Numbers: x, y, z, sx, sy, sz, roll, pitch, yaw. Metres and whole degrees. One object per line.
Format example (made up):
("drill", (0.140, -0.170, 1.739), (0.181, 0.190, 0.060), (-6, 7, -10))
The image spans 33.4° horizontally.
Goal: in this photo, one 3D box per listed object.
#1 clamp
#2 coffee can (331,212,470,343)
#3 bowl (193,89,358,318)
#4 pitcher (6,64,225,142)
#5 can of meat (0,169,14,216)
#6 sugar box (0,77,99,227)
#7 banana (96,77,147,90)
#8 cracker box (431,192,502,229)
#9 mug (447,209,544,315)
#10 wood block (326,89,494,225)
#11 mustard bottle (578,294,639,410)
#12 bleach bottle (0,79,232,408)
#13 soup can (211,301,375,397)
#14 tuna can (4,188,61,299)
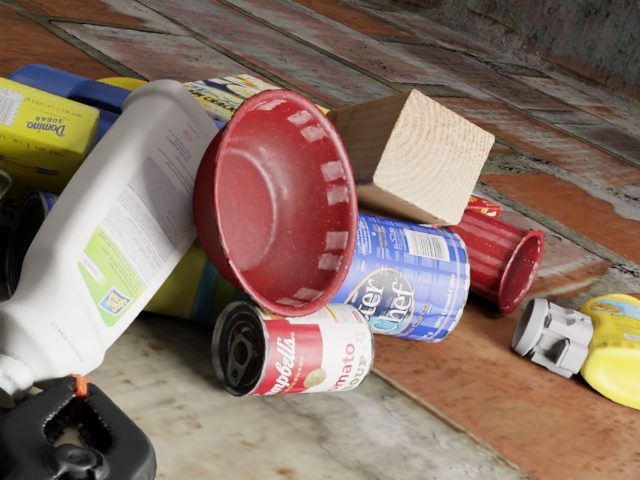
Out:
("clamp", (-0.142, 0.133, 0.571), (0.164, 0.036, 0.210), (11, 19, -22))
("coffee can", (0.043, 0.029, 0.921), (0.140, 0.103, 0.103), (11, 22, -24))
("bowl", (-0.040, -0.024, 0.760), (0.055, 0.162, 0.161), (-6, 2, 37))
("pitcher", (-0.176, -0.077, 0.945), (0.243, 0.149, 0.144), (22, 20, 18))
("can of meat", (-0.260, -0.002, 0.746), (0.057, 0.084, 0.102), (17, 20, -8))
("sugar box", (-0.223, -0.055, 0.824), (0.093, 0.176, 0.048), (18, 62, -6))
("banana", (-0.243, -0.166, 1.275), (0.069, 0.037, 0.197), (40, 23, 2))
("cracker box", (0.075, -0.054, 1.204), (0.214, 0.072, 0.163), (29, 15, 27))
("mug", (0.176, 0.023, 1.104), (0.082, 0.093, 0.117), (25, -11, 29))
("wood block", (0.062, -0.071, 0.998), (0.090, 0.090, 0.206), (26, -8, -19))
("mustard bottle", (0.298, 0.098, 1.046), (0.096, 0.058, 0.191), (16, 20, 4))
("bleach bottle", (-0.149, 0.004, 0.719), (0.068, 0.102, 0.250), (-12, 34, 41))
("soup can", (-0.019, 0.079, 0.783), (0.102, 0.068, 0.069), (4, 25, -39))
("tuna can", (-0.200, 0.007, 0.778), (0.033, 0.086, 0.086), (9, 22, -33))
